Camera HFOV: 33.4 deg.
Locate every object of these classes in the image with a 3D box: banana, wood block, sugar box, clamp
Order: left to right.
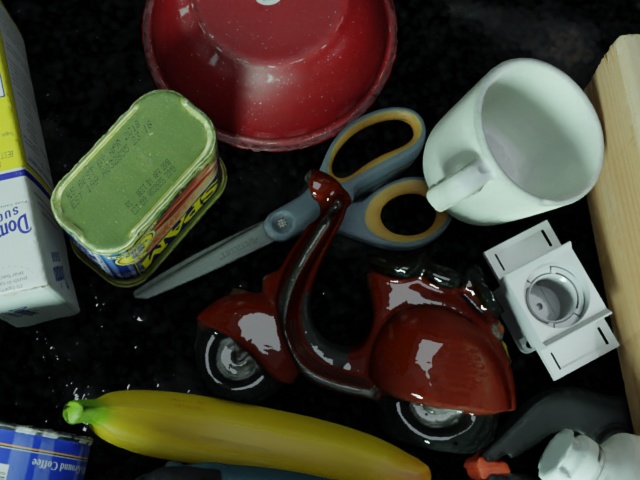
[{"bbox_3d":[-0.179,-0.044,0.599,0.048,0.093,0.176,-11,77,-4],"label":"sugar box"},{"bbox_3d":[-0.041,0.112,0.582,0.197,0.070,0.037,11,96,-10],"label":"banana"},{"bbox_3d":[0.171,0.129,0.602,0.171,0.039,0.120,-14,73,-8],"label":"clamp"},{"bbox_3d":[0.209,-0.002,0.588,0.090,0.091,0.206,-2,67,-7],"label":"wood block"}]

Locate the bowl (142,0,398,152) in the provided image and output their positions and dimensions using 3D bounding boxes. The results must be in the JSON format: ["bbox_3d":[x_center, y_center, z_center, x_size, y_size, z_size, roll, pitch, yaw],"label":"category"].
[{"bbox_3d":[-0.030,-0.138,0.646,0.162,0.055,0.162,0,77,-2],"label":"bowl"}]

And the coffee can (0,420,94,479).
[{"bbox_3d":[-0.181,0.162,0.546,0.103,0.103,0.140,10,77,0],"label":"coffee can"}]

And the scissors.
[{"bbox_3d":[-0.004,0.001,0.635,0.201,0.016,0.096,-41,82,-10],"label":"scissors"}]

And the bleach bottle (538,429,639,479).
[{"bbox_3d":[0.217,0.184,0.545,0.250,0.068,0.102,35,52,-6],"label":"bleach bottle"}]

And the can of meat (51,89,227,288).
[{"bbox_3d":[-0.100,-0.029,0.603,0.057,0.084,0.102,39,78,6],"label":"can of meat"}]
